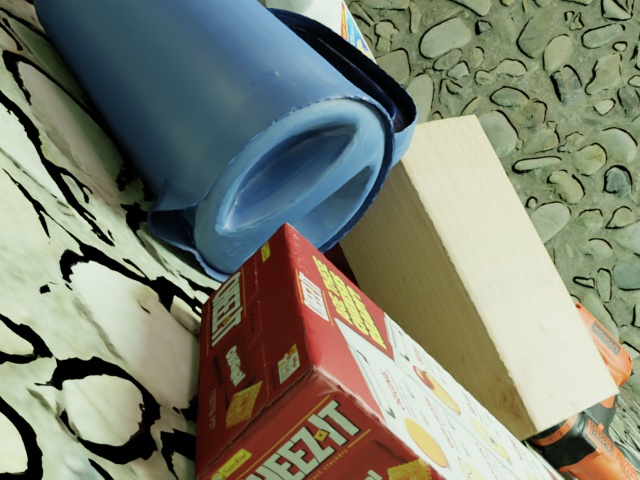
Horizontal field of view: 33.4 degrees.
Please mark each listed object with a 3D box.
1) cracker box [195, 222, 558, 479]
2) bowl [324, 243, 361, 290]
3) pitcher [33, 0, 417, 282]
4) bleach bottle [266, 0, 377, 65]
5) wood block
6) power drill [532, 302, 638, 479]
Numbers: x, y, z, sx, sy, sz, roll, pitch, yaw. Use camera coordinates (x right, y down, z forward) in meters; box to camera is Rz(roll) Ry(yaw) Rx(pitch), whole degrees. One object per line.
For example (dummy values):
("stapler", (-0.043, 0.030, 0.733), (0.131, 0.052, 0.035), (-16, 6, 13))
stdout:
("cracker box", (0.042, 0.108, 0.473), (0.213, 0.072, 0.164), (43, 10, -17))
("bowl", (0.032, -0.016, 0.813), (0.162, 0.055, 0.162), (30, 15, -9))
("pitcher", (-0.067, -0.101, 0.649), (0.243, 0.145, 0.149), (49, 13, 31))
("bleach bottle", (0.011, -0.144, 0.918), (0.250, 0.068, 0.102), (59, 33, -48))
("wood block", (0.093, 0.032, 0.699), (0.090, 0.091, 0.206), (-14, 73, -39))
("power drill", (0.247, 0.145, 1.060), (0.184, 0.057, 0.187), (47, 36, -13))
